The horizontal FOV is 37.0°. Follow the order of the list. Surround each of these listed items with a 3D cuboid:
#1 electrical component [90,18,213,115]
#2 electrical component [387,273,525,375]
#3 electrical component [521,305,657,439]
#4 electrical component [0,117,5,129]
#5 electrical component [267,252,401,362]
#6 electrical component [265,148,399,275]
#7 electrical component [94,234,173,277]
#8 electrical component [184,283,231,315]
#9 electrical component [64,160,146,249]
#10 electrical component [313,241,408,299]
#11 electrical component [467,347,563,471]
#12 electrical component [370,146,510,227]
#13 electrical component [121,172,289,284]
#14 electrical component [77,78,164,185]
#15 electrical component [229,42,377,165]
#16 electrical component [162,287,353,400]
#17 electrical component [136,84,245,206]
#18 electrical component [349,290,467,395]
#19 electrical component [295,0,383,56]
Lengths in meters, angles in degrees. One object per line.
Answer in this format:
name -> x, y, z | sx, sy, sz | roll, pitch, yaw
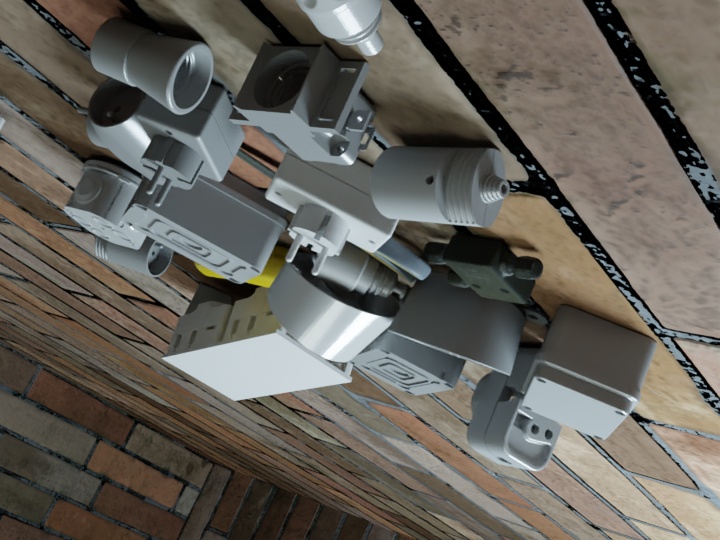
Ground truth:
electrical component -> -0.126, -0.123, 0.635 | 0.065, 0.044, 0.044 | 25, 164, 19
electrical component -> 0.075, 0.046, 0.822 | 0.099, 0.064, 0.099 | 23, 163, 7
electrical component -> 0.168, 0.079, 0.804 | 0.078, 0.057, 0.113 | 22, 163, 10
electrical component -> -0.374, -0.133, 0.922 | 0.121, 0.063, 0.079 | 31, 163, -19
electrical component -> -0.023, 0.025, 0.869 | 0.099, 0.064, 0.099 | 34, -159, -16
electrical component -> -0.022, -0.034, 0.697 | 0.083, 0.075, 0.047 | 27, 164, -7
electrical component -> -0.235, -0.025, 1.089 | 0.081, 0.043, 0.043 | 18, 162, 23
electrical component -> -0.156, 0.058, 1.223 | 0.077, 0.047, 0.065 | 25, 163, 0
electrical component -> -0.215, -0.058, 0.946 | 0.080, 0.051, 0.080 | 23, 163, 7
electrical component -> 0.000, 0.000, 0.832 | 0.078, 0.040, 0.040 | 26, 164, -4
electrical component -> 0.132, 0.113, 0.893 | 0.054, 0.095, 0.059 | 34, 162, -26
electrical component -> 0.050, -0.048, 0.609 | 0.081, 0.043, 0.043 | 8, 157, 45
electrical component -> -0.121, -0.043, 0.844 | 0.113, 0.057, 0.078 | 29, 162, -15
electrical component -> -0.164, -0.101, 0.754 | 0.079, 0.043, 0.077 | 16, 161, 28
electrical component -> -0.028, -0.090, 0.594 | 0.081, 0.042, 0.064 | 12, 161, 39
electrical component -> -0.102, 0.077, 1.116 | 0.186, 0.060, 0.105 | -15, 140, 43
electrical component -> -0.117, -0.078, 0.697 | 0.047, 0.076, 0.065 | 21, 163, 13
electrical component -> 0.044, 0.064, 0.936 | 0.078, 0.057, 0.113 | 29, 163, -11
electrical component -> -0.006, -0.119, 0.486 | 0.035, 0.035, 0.061 | 16, 163, 30
